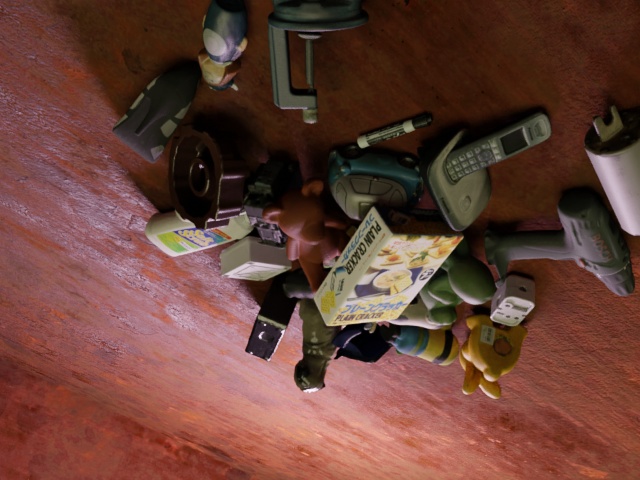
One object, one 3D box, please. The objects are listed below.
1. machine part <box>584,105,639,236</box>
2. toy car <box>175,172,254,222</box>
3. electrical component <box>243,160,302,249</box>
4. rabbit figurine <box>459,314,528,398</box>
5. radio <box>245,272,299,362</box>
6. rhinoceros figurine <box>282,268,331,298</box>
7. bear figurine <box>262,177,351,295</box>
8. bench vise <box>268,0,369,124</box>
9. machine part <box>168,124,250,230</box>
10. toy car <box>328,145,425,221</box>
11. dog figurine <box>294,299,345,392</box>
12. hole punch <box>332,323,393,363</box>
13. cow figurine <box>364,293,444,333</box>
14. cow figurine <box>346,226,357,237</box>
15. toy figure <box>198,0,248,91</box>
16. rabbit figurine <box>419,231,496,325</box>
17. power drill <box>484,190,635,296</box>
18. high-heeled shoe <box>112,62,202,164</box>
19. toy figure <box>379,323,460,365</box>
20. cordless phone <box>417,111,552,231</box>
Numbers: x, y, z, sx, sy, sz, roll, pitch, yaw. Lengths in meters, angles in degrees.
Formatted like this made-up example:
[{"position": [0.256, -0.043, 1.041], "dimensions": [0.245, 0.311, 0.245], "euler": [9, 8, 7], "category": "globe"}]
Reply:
[{"position": [0.419, -0.085, 0.717], "dimensions": [0.079, 0.079, 0.243], "euler": [-17, 131, 38], "category": "machine part"}, {"position": [-0.183, -0.076, 0.990], "dimensions": [0.202, 0.073, 0.056], "euler": [-6, 133, 30], "category": "toy car"}, {"position": [-0.076, -0.069, 0.916], "dimensions": [0.058, 0.115, 0.134], "euler": [10, 145, 18], "category": "electrical component"}, {"position": [0.351, 0.249, 1.137], "dimensions": [0.122, 0.162, 0.173], "euler": [8, 162, -6], "category": "rabbit figurine"}, {"position": [-0.107, 0.181, 1.240], "dimensions": [0.073, 0.131, 0.229], "euler": [22, 143, -1], "category": "radio"}, {"position": [0.014, 0.084, 1.074], "dimensions": [0.191, 0.073, 0.112], "euler": [-2, 172, 34], "category": "rhinoceros figurine"}, {"position": [-0.004, -0.006, 0.872], "dimensions": [0.120, 0.132, 0.195], "euler": [-33, 158, -3], "category": "bear figurine"}, {"position": [-0.039, -0.256, 0.641], "dimensions": [0.224, 0.129, 0.240], "euler": [-3, 123, -2], "category": "bench vise"}, {"position": [-0.188, -0.105, 0.888], "dimensions": [0.056, 0.179, 0.179], "euler": [-9, 166, -44], "category": "machine part"}, {"position": [0.082, -0.077, 0.852], "dimensions": [0.162, 0.103, 0.109], "euler": [11, 144, 13], "category": "toy car"}, {"position": [-0.013, 0.229, 1.213], "dimensions": [0.121, 0.190, 0.172], "euler": [-4, 137, 27], "category": "dog figurine"}, {"position": [0.093, 0.203, 1.192], "dimensions": [0.116, 0.142, 0.092], "euler": [-2, 116, 43], "category": "hole punch"}, {"position": [0.158, 0.136, 1.065], "dimensions": [0.195, 0.127, 0.085], "euler": [3, 99, 20], "category": "cow figurine"}, {"position": [0.121, 0.004, 0.966], "dimensions": [0.098, 0.068, 0.167], "euler": [32, 145, -26], "category": "cow figurine"}, {"position": [-0.138, -0.263, 0.747], "dimensions": [0.064, 0.058, 0.154], "euler": [57, 149, 20], "category": "toy figure"}, {"position": [0.244, 0.058, 0.927], "dimensions": [0.170, 0.121, 0.159], "euler": [157, 92, -77], "category": "rabbit figurine"}, {"position": [0.385, 0.027, 0.874], "dimensions": [0.207, 0.086, 0.231], "euler": [-5, 136, 34], "category": "power drill"}, {"position": [-0.262, -0.210, 0.885], "dimensions": [0.086, 0.145, 0.249], "euler": [40, 168, -18], "category": "high-heeled shoe"}, {"position": [0.218, 0.218, 1.161], "dimensions": [0.180, 0.089, 0.082], "euler": [16, 154, -27], "category": "toy figure"}, {"position": [0.245, -0.106, 0.774], "dimensions": [0.184, 0.089, 0.146], "euler": [-22, 130, 19], "category": "cordless phone"}]
